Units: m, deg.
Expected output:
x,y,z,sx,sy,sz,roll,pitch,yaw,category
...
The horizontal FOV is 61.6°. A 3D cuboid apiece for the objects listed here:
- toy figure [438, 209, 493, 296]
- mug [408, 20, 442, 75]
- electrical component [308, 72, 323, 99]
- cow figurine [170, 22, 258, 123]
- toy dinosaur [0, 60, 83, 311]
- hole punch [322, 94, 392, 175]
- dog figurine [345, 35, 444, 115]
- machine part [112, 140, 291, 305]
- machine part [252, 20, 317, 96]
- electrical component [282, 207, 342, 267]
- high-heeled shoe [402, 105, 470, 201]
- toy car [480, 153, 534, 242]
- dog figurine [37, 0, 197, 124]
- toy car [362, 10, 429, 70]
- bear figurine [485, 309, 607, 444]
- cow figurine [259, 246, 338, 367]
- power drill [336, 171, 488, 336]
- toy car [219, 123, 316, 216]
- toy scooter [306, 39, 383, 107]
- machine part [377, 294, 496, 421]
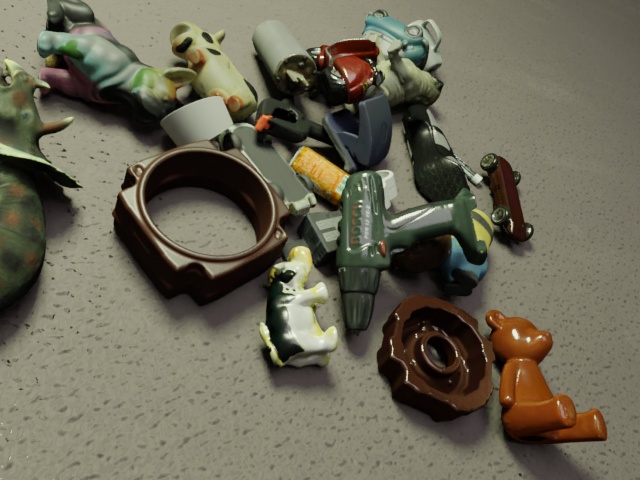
x,y,z,sx,sy,sz,roll,pitch,yaw,category
0.243,0.019,0.896,0.089,0.082,0.180,40,39,-21,toy figure
0.230,-0.424,1.190,0.081,0.109,0.107,-26,85,-42,mug
-0.004,-0.312,1.031,0.078,0.045,0.102,11,54,-17,electrical component
-0.176,-0.282,0.894,0.195,0.085,0.127,51,31,2,cow figurine
-0.373,-0.004,0.596,0.192,0.131,0.405,4,62,-23,toy dinosaur
0.081,-0.185,0.927,0.115,0.092,0.142,62,31,-8,hole punch
0.147,-0.286,1.068,0.190,0.172,0.121,32,16,-41,dog figurine
-0.157,-0.031,0.733,0.201,0.087,0.201,-29,73,-39,machine part
-0.065,-0.329,0.962,0.079,0.079,0.243,2,37,-25,machine part
-0.002,-0.002,0.814,0.119,0.047,0.075,-11,62,-33,electrical component
0.227,-0.149,1.032,0.248,0.086,0.145,64,23,2,high-heeled shoe
0.357,-0.080,1.037,0.089,0.053,0.202,28,48,-32,toy car
-0.304,-0.264,0.816,0.219,0.108,0.192,9,51,-26,dog figurine
0.143,-0.403,1.132,0.162,0.109,0.103,37,66,14,toy car
0.319,0.190,0.785,0.120,0.132,0.196,30,52,-28,bear figurine
-0.040,0.087,0.722,0.098,0.068,0.167,-3,58,-20,cow figurine
0.124,0.011,0.766,0.207,0.086,0.232,-8,76,5,power drill
-0.083,-0.110,0.836,0.073,0.056,0.202,-22,62,-37,toy car
0.057,-0.303,0.943,0.135,0.075,0.184,-15,44,-10,toy scooter
0.165,0.166,0.770,0.179,0.056,0.179,13,52,-17,machine part
